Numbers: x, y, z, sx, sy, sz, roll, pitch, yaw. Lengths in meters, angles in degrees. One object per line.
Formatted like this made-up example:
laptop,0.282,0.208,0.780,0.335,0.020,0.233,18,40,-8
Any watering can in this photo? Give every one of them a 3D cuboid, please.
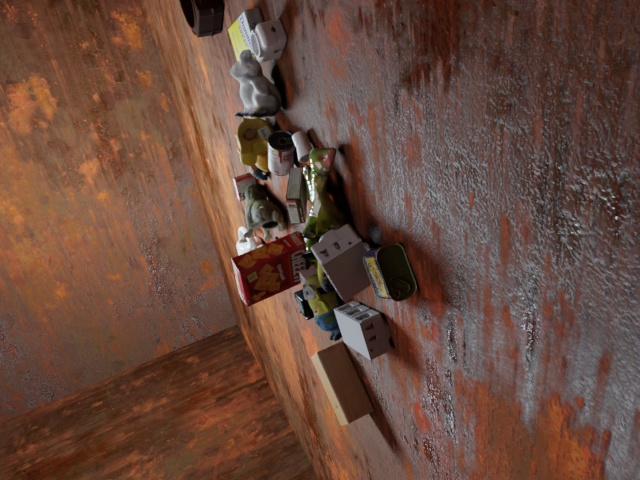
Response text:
watering can,-0.253,0.067,2.005,0.351,0.104,0.221,31,139,64

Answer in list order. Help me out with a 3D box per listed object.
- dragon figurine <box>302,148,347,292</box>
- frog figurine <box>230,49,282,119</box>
dragon figurine,0.004,-0.059,1.174,0.401,0.122,0.248,99,164,-61
frog figurine,-0.154,-0.376,1.245,0.139,0.123,0.157,-121,30,-71
